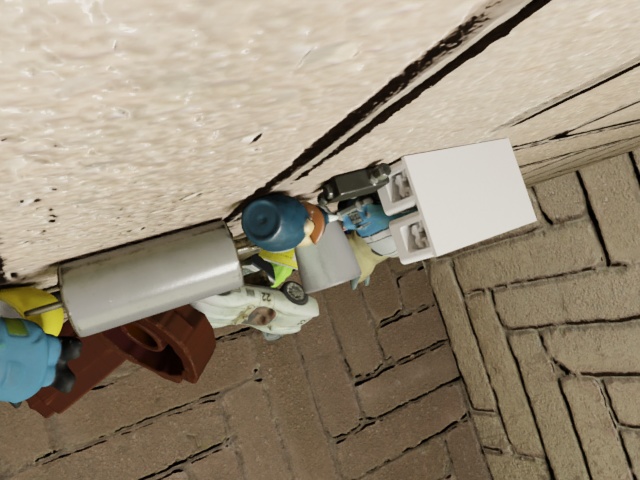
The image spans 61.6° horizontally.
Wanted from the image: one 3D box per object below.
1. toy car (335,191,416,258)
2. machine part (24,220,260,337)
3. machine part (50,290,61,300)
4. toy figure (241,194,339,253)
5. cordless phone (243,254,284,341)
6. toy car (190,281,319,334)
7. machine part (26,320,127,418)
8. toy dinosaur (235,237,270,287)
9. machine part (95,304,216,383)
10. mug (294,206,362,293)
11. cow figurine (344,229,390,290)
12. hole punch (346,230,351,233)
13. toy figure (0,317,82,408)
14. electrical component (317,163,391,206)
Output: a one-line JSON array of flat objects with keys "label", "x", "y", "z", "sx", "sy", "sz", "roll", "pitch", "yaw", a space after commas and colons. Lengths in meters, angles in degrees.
[{"label": "toy car", "x": 0.105, "y": -0.030, "z": 0.690, "sx": 0.161, "sy": 0.103, "sz": 0.109, "roll": -18, "pitch": 176, "yaw": -35}, {"label": "machine part", "x": -0.169, "y": 0.037, "z": 0.549, "sx": 0.243, "sy": 0.079, "sz": 0.079, "roll": -18, "pitch": 177, "yaw": -17}, {"label": "machine part", "x": -0.347, "y": 0.080, "z": 0.675, "sx": 0.139, "sy": 0.039, "sz": 0.084, "roll": -15, "pitch": 171, "yaw": -11}, {"label": "toy figure", "x": -0.030, "y": -0.018, "z": 0.559, "sx": 0.058, "sy": 0.064, "sz": 0.154, "roll": -51, "pitch": 165, "yaw": 12}, {"label": "cordless phone", "x": -0.140, "y": 0.114, "z": 1.050, "sx": 0.147, "sy": 0.184, "sz": 0.089, "roll": -21, "pitch": 180, "yaw": 39}, {"label": "toy car", "x": -0.095, "y": 0.086, "z": 0.705, "sx": 0.201, "sy": 0.056, "sz": 0.073, "roll": 11, "pitch": 139, "yaw": -35}, {"label": "machine part", "x": -0.391, "y": 0.176, "z": 0.890, "sx": 0.201, "sy": 0.087, "sz": 0.202, "roll": -39, "pitch": -162, "yaw": -7}, {"label": "toy dinosaur", "x": -0.197, "y": 0.073, "z": 0.848, "sx": 0.199, "sy": 0.105, "sz": 0.471, "roll": -9, "pitch": 165, "yaw": -17}, {"label": "machine part", "x": -0.207, "y": 0.102, "z": 0.649, "sx": 0.179, "sy": 0.179, "sz": 0.056, "roll": -22, "pitch": -151, "yaw": 49}, {"label": "mug", "x": 0.005, "y": 0.008, "z": 0.727, "sx": 0.081, "sy": 0.107, "sz": 0.109, "roll": -17, "pitch": -179, "yaw": 12}, {"label": "cow figurine", "x": 0.091, "y": -0.003, "z": 0.830, "sx": 0.195, "sy": 0.127, "sz": 0.085, "roll": -22, "pitch": 172, "yaw": 23}, {"label": "hole punch", "x": 0.019, "y": 0.035, "z": 1.154, "sx": 0.142, "sy": 0.115, "sz": 0.092, "roll": -17, "pitch": -176, "yaw": 21}, {"label": "toy figure", "x": -0.303, "y": 0.099, "z": 0.455, "sx": 0.089, "sy": 0.082, "sz": 0.180, "roll": -20, "pitch": 155, "yaw": 30}, {"label": "electrical component", "x": 0.034, "y": -0.056, "z": 0.551, "sx": 0.063, "sy": 0.021, "sz": 0.094, "roll": -16, "pitch": 177, "yaw": -22}]
